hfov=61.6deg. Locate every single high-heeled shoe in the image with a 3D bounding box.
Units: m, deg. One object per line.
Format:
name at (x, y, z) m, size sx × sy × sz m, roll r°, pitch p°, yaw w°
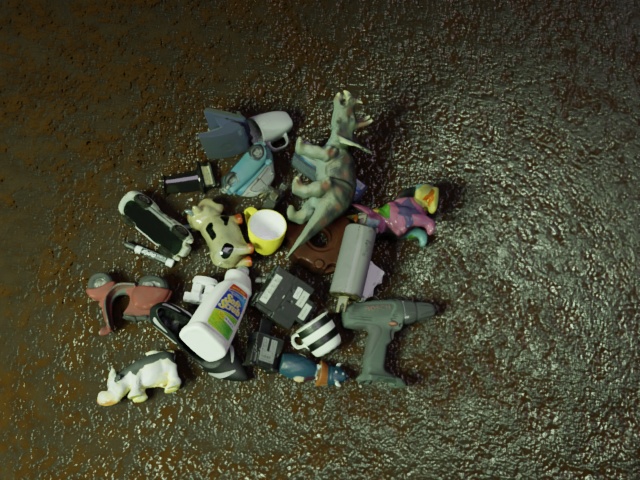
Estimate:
high-heeled shoe at (-0.251, 0.216, 1.139) m, size 0.249 × 0.145 × 0.086 m, roll 32°, pitch 68°, yaw 3°

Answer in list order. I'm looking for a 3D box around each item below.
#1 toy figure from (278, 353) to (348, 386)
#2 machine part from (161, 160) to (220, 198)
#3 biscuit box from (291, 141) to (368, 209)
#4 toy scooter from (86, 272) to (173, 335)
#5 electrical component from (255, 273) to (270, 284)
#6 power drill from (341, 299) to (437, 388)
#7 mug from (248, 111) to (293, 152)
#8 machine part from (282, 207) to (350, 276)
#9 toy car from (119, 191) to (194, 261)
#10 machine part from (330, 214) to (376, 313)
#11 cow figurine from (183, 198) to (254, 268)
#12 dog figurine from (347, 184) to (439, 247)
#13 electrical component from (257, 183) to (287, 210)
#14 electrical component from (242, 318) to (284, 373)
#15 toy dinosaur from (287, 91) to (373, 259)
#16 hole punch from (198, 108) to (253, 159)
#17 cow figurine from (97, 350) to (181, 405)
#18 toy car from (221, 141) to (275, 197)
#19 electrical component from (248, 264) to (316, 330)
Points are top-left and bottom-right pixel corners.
toy figure at (-0.016, 0.293, 1.206) m, size 0.154 × 0.058 × 0.064 m, roll 17°, pitch 73°, yaw -10°
machine part at (-0.322, -0.148, 1.321) m, size 0.139 × 0.039 × 0.084 m, roll -16°, pitch 82°, yaw -18°
biscuit box at (0.023, -0.165, 1.381) m, size 0.203 × 0.062 × 0.059 m, roll 38°, pitch 67°, yaw 4°
toy scooter at (-0.419, 0.143, 1.172) m, size 0.184 × 0.075 × 0.135 m, roll 4°, pitch 69°, yaw -6°
electrical component at (-0.107, 0.109, 1.274) m, size 0.094 × 0.021 × 0.063 m, roll -1°, pitch 71°, yaw -12°
power drill at (0.163, 0.235, 1.250) m, size 0.232 × 0.086 × 0.207 m, roll 7°, pitch 73°, yaw -7°
mug at (-0.119, -0.284, 1.389) m, size 0.107 × 0.080 × 0.109 m, roll -30°, pitch 73°, yaw -28°
machine part at (-0.003, -0.004, 1.319) m, size 0.179 × 0.056 × 0.179 m, roll 4°, pitch 68°, yaw -9°
toy car at (-0.380, -0.034, 1.247) m, size 0.202 × 0.056 × 0.073 m, roll 39°, pitch 103°, yaw 4°
machine part at (0.078, 0.052, 1.244) m, size 0.079 × 0.079 × 0.243 m, roll 17°, pitch 72°, yaw -5°
cow figurine at (-0.241, -0.018, 1.256) m, size 0.127 × 0.085 × 0.195 m, roll -10°, pitch 54°, yaw -26°
dog figurine at (0.180, -0.070, 1.355) m, size 0.219 × 0.108 × 0.191 m, roll 12°, pitch 69°, yaw -4°
electrical component at (-0.126, -0.092, 1.310) m, size 0.045 × 0.102 × 0.078 m, roll 33°, pitch 42°, yaw 0°
electrical component at (-0.122, 0.232, 1.200) m, size 0.075 × 0.048 × 0.119 m, roll 29°, pitch 60°, yaw -25°
toy dinosaur at (0.027, -0.142, 1.284) m, size 0.192 × 0.131 × 0.404 m, roll 7°, pitch 81°, yaw -4°
hole punch at (-0.235, -0.256, 1.331) m, size 0.116 × 0.142 × 0.092 m, roll 10°, pitch 66°, yaw 7°
cow figurine at (-0.383, 0.287, 1.128) m, size 0.167 × 0.068 × 0.098 m, roll -10°, pitch 67°, yaw -18°
toy car at (-0.165, -0.161, 1.324) m, size 0.103 × 0.109 × 0.161 m, roll 40°, pitch 75°, yaw -14°
electrical component at (-0.078, 0.137, 1.232) m, size 0.134 × 0.058 × 0.115 m, roll 38°, pitch 79°, yaw -13°
